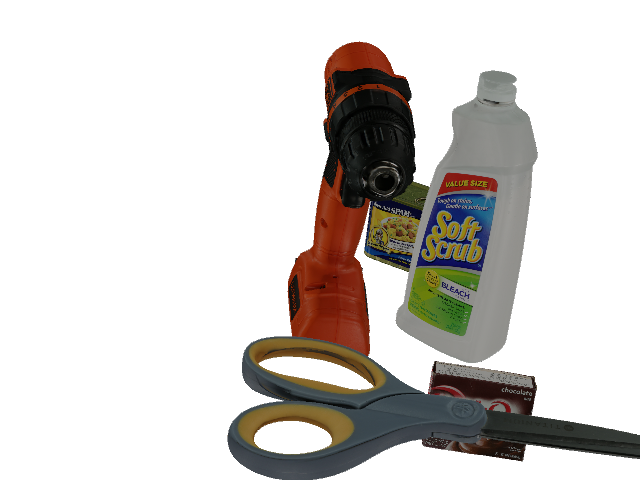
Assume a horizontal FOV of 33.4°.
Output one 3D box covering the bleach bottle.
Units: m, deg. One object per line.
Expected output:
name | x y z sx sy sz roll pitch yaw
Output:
bleach bottle | 0.127 -0.023 0.908 0.103 0.251 0.067 27 37 35

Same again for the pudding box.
pudding box | 0.171 0.184 1.157 0.113 0.090 0.039 7 21 3

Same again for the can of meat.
can of meat | 0.100 -0.015 1.183 0.102 0.084 0.057 20 27 29

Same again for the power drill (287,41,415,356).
power drill | 0.021 -0.018 0.692 0.057 0.188 0.184 8 29 -6

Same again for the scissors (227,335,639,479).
scissors | 0.048 0.087 0.461 0.202 0.016 0.096 16 35 22
